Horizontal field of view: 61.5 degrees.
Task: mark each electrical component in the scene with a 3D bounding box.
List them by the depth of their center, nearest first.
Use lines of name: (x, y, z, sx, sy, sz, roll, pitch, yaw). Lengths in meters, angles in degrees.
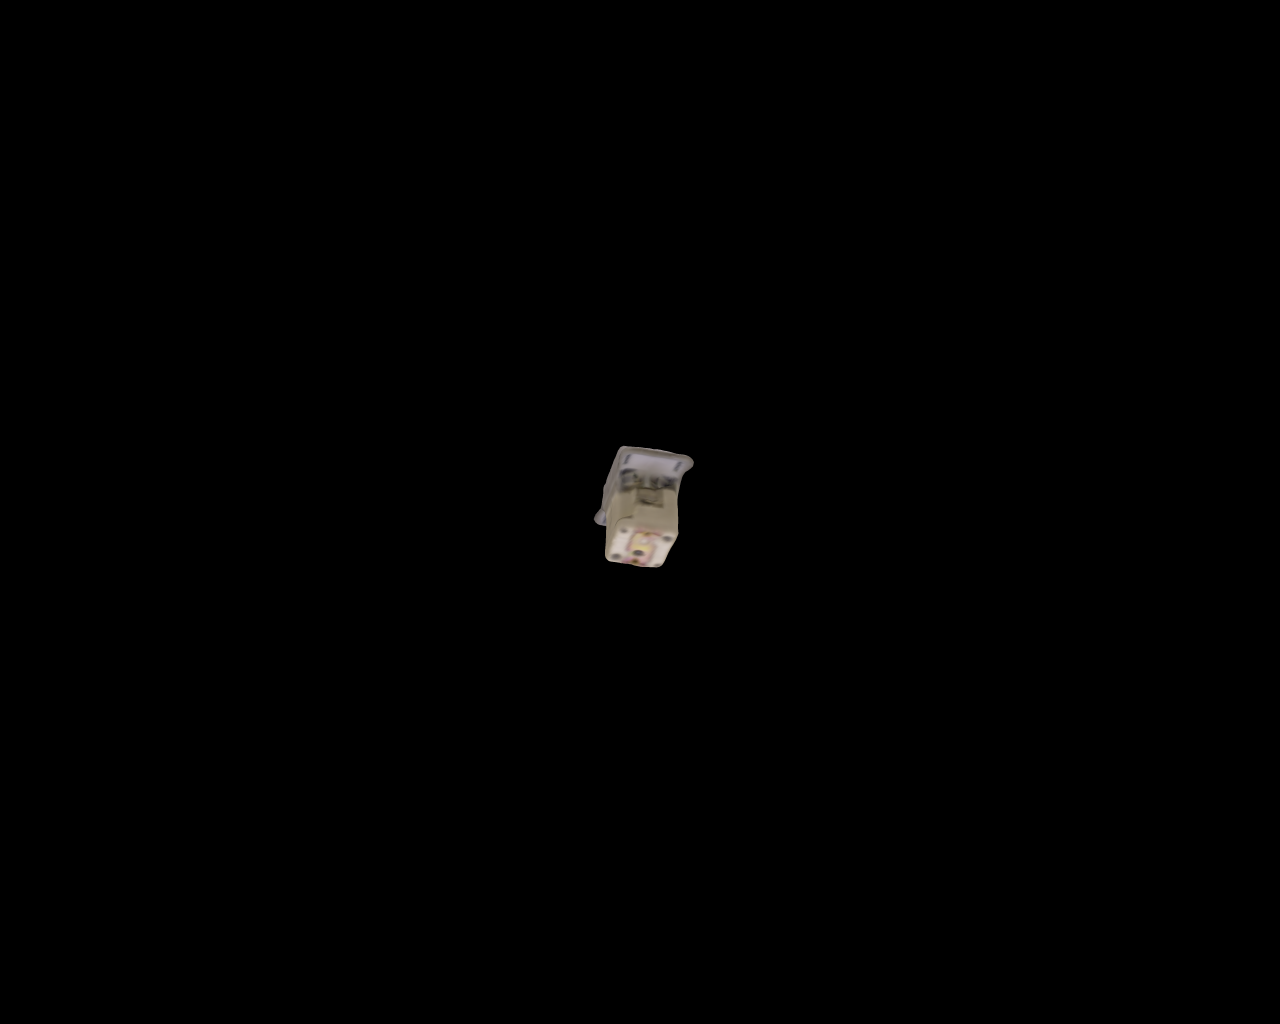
electrical component: (0.001, -0.003, 0.650, 0.042, 0.064, 0.080, 8, -35, -11)
